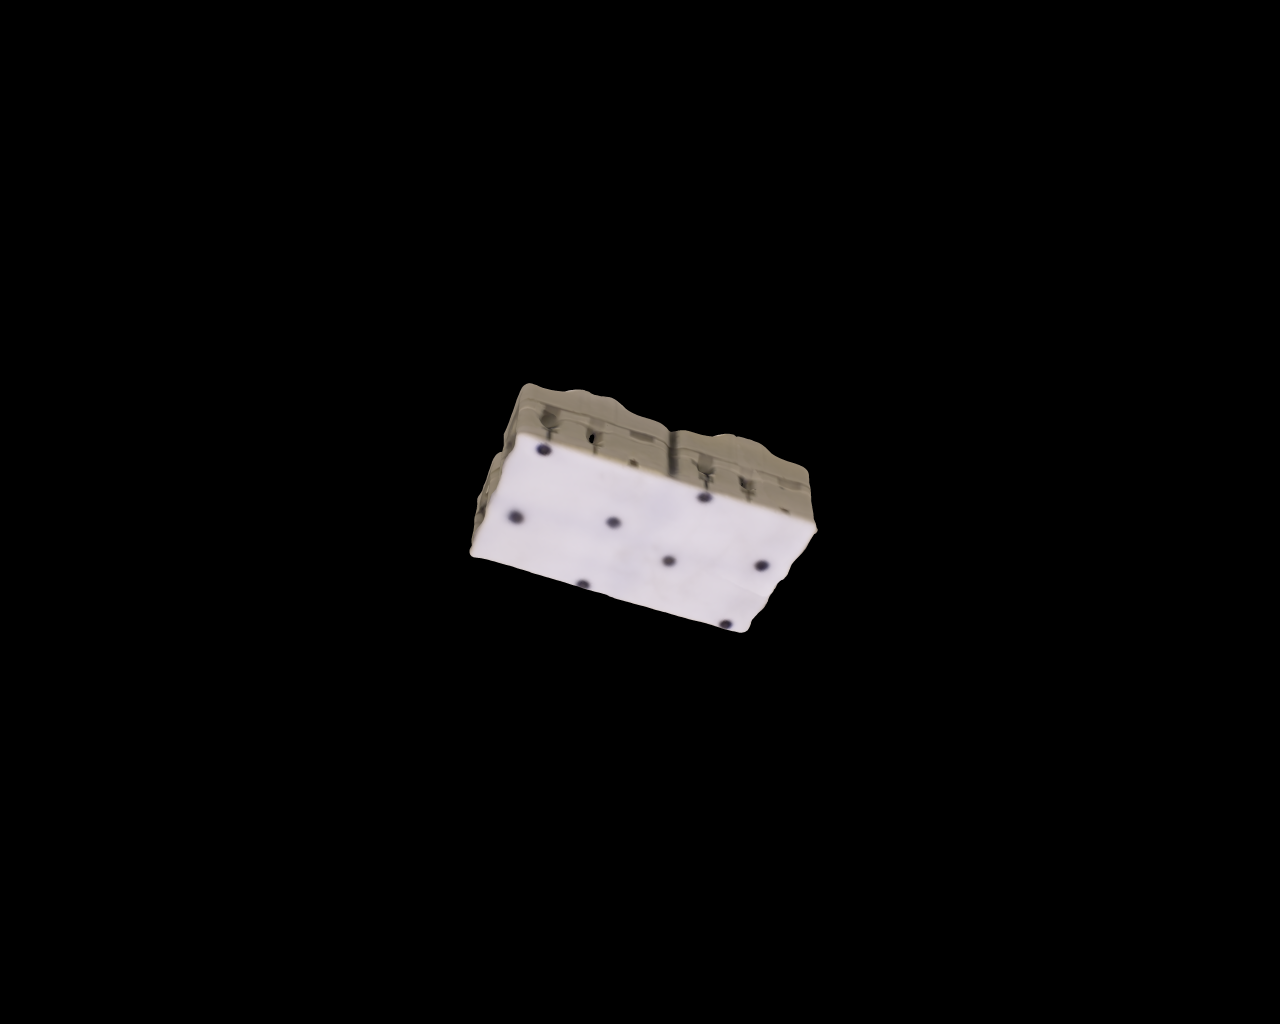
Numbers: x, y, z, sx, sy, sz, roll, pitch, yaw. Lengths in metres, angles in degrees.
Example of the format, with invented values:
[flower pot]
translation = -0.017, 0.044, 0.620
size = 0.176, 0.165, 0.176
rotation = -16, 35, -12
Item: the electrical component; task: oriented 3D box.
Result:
[electrical component]
translation = 0.001, -0.003, 0.650
size = 0.186, 0.105, 0.060
rotation = 17, 39, -14
